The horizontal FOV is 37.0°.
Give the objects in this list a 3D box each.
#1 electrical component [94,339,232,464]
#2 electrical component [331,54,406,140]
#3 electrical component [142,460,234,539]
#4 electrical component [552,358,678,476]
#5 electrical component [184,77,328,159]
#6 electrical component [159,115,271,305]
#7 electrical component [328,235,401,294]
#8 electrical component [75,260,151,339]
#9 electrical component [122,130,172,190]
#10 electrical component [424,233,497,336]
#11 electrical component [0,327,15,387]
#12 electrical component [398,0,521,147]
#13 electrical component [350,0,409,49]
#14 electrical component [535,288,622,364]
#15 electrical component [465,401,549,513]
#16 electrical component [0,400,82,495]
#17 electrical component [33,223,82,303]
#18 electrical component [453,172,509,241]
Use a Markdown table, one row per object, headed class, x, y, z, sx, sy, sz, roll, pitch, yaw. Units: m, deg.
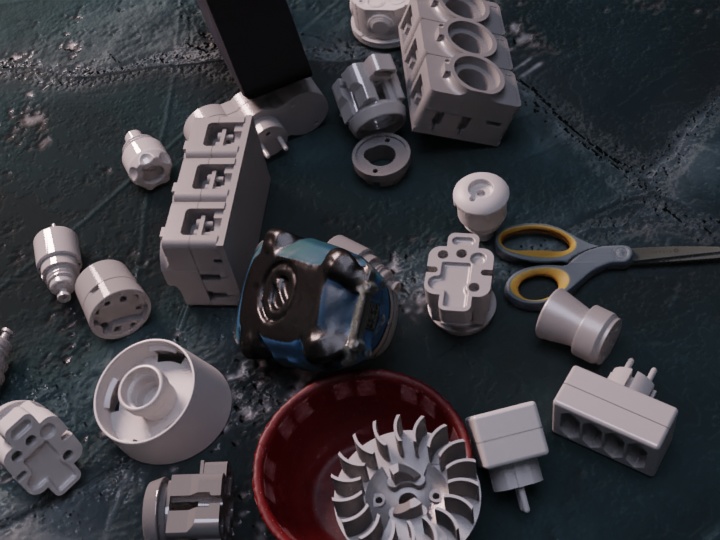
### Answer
| class | x | y | z | sx | sy | sz | roll | pitch | yaw |
| --- | --- | --- | --- | --- | --- | --- | --- | --- | --- |
| electrical component | -0.162 | 0.106 | 0.871 | 0.099 | 0.064 | 0.099 | -10 | 59 | 16 |
| electrical component | 0.011 | -0.160 | 1.029 | 0.058 | 0.078 | 0.057 | -6 | 69 | -34 |
| electrical component | -0.127 | 0.182 | 0.797 | 0.057 | 0.058 | 0.078 | -3 | 53 | 3 |
| electrical component | 0.200 | 0.099 | 0.814 | 0.083 | 0.047 | 0.075 | 23 | 60 | 24 |
| electrical component | -0.093 | -0.134 | 1.034 | 0.138 | 0.052 | 0.073 | -25 | 53 | -11 |
| electrical component | -0.129 | -0.053 | 0.955 | 0.062 | 0.089 | 0.150 | 0 | 53 | 9 |
| electrical component | 0.000 | 0.000 | 0.925 | 0.078 | 0.040 | 0.040 | 27 | 61 | 26 |
| electrical component | -0.216 | 0.024 | 0.933 | 0.055 | 0.055 | 0.047 | -29 | 50 | -13 |
| electrical component | -0.210 | -0.111 | 1.041 | 0.043 | 0.043 | 0.062 | -26 | 52 | -11 |
| electrical component | 0.083 | 0.018 | 0.888 | 0.058 | 0.057 | 0.078 | 3 | 54 | 11 |
| electrical component | -0.319 | 0.083 | 0.912 | 0.040 | 0.040 | 0.078 | 14 | 56 | 18 |
| electrical component | 0.094 | -0.199 | 1.029 | 0.089 | 0.061 | 0.150 | 8 | 50 | -16 |
| electrical component | 0.028 | -0.273 | 1.122 | 0.080 | 0.051 | 0.080 | -4 | 52 | 6 |
| electrical component | 0.175 | 0.045 | 0.860 | 0.055 | 0.045 | 0.045 | 27 | 61 | 25 |
| electrical component | 0.112 | 0.140 | 0.791 | 0.047 | 0.065 | 0.076 | -14 | 81 | -2 |
| electrical component | -0.261 | 0.136 | 0.845 | 0.058 | 0.078 | 0.057 | -44 | 38 | -22 |
| electrical component | -0.272 | -0.004 | 0.971 | 0.040 | 0.040 | 0.078 | -17 | 52 | -4 |
| electrical component | 0.106 | -0.050 | 0.933 | 0.048 | 0.062 | 0.048 | -4 | 52 | 6 |
